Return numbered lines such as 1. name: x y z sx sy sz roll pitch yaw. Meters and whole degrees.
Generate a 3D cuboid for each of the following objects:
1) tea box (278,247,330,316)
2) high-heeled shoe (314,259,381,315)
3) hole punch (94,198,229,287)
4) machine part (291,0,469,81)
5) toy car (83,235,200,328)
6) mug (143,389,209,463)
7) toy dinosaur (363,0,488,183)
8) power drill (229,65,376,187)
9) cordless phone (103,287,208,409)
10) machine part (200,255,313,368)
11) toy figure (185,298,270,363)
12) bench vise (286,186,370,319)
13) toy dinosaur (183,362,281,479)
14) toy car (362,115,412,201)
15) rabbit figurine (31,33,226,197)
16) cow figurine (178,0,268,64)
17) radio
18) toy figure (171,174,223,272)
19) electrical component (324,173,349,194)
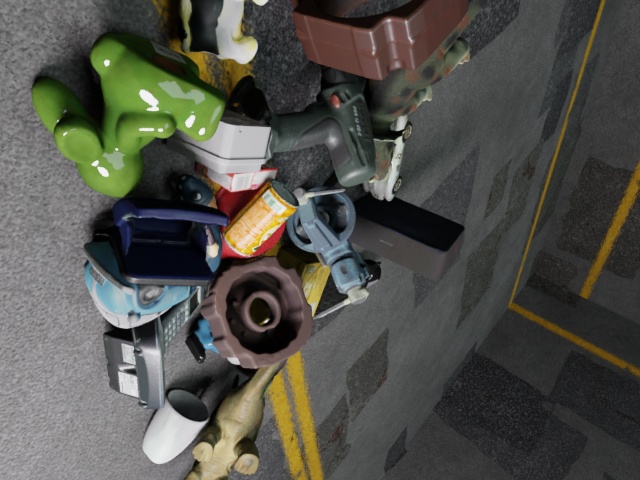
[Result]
1. tea box: -0.049 0.100 1.024 0.098 0.068 0.169 -4 118 -57
2. high-heeled shoe: 0.039 0.108 1.200 0.249 0.086 0.145 -25 170 -21
3. hole punch: -0.177 -0.014 0.623 0.142 0.116 0.092 1 119 -33
4. machine part: 0.079 -0.314 0.718 0.201 0.201 0.087 -49 146 -19
5. toy car: -0.231 0.056 0.678 0.103 0.109 0.161 -54 161 14
6. mug: -0.245 0.317 0.913 0.107 0.081 0.109 -53 163 5
7. toy dinosaur: 0.135 -0.259 0.838 0.192 0.131 0.404 -51 175 -38
8. power drill: -0.019 -0.183 0.757 0.207 0.232 0.086 -8 166 -42
9. cordless phone: -0.222 0.138 0.793 0.184 0.089 0.146 -53 156 -53
10. machine part: -0.096 0.112 0.843 0.179 0.179 0.056 -37 -172 -35
11. toy figure: -0.141 0.126 0.892 0.180 0.082 0.089 -32 108 -29
12. bench vise: 0.008 -0.006 0.879 0.129 0.223 0.240 -15 155 11
13. toy dinosaur: -0.152 0.326 0.952 0.471 0.105 0.199 -55 -171 21
14. toy car: 0.128 -0.167 1.056 0.056 0.074 0.201 -35 142 -44
15. rabbit figurine: -0.202 -0.113 0.556 0.159 0.121 0.170 3 128 -54
16. cow figurine: -0.108 -0.286 0.596 0.098 0.068 0.167 -7 120 -48
17. radio: 0.171 -0.017 1.104 0.131 0.230 0.073 -35 143 -45
18. toy figure: -0.167 -0.024 0.736 0.058 0.064 0.154 -64 161 -53
19. electrical component: 0.033 -0.096 1.025 0.094 0.021 0.063 -51 150 -18
